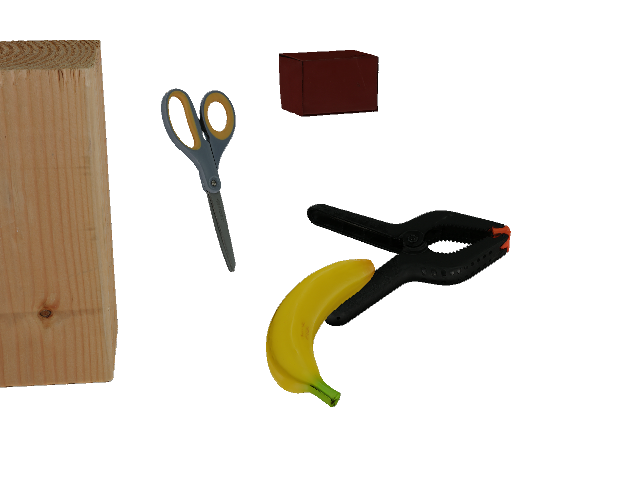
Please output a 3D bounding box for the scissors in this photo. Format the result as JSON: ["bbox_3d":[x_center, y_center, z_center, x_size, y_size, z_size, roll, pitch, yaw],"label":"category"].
[{"bbox_3d":[-0.107,-0.076,1.155,0.096,0.202,0.016,-33,13,-36],"label":"scissors"}]

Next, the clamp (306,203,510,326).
[{"bbox_3d":[0.090,0.019,1.088,0.210,0.164,0.036,-3,-45,3],"label":"clamp"}]

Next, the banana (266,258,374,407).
[{"bbox_3d":[-0.004,0.067,0.868,0.069,0.037,0.197,20,34,0],"label":"banana"}]

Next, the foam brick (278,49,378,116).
[{"bbox_3d":[0.007,-0.143,0.967,0.078,0.051,0.053,-7,19,-23],"label":"foam brick"}]

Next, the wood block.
[{"bbox_3d":[-0.183,-0.018,0.686,0.090,0.206,0.090,-2,22,-8],"label":"wood block"}]
